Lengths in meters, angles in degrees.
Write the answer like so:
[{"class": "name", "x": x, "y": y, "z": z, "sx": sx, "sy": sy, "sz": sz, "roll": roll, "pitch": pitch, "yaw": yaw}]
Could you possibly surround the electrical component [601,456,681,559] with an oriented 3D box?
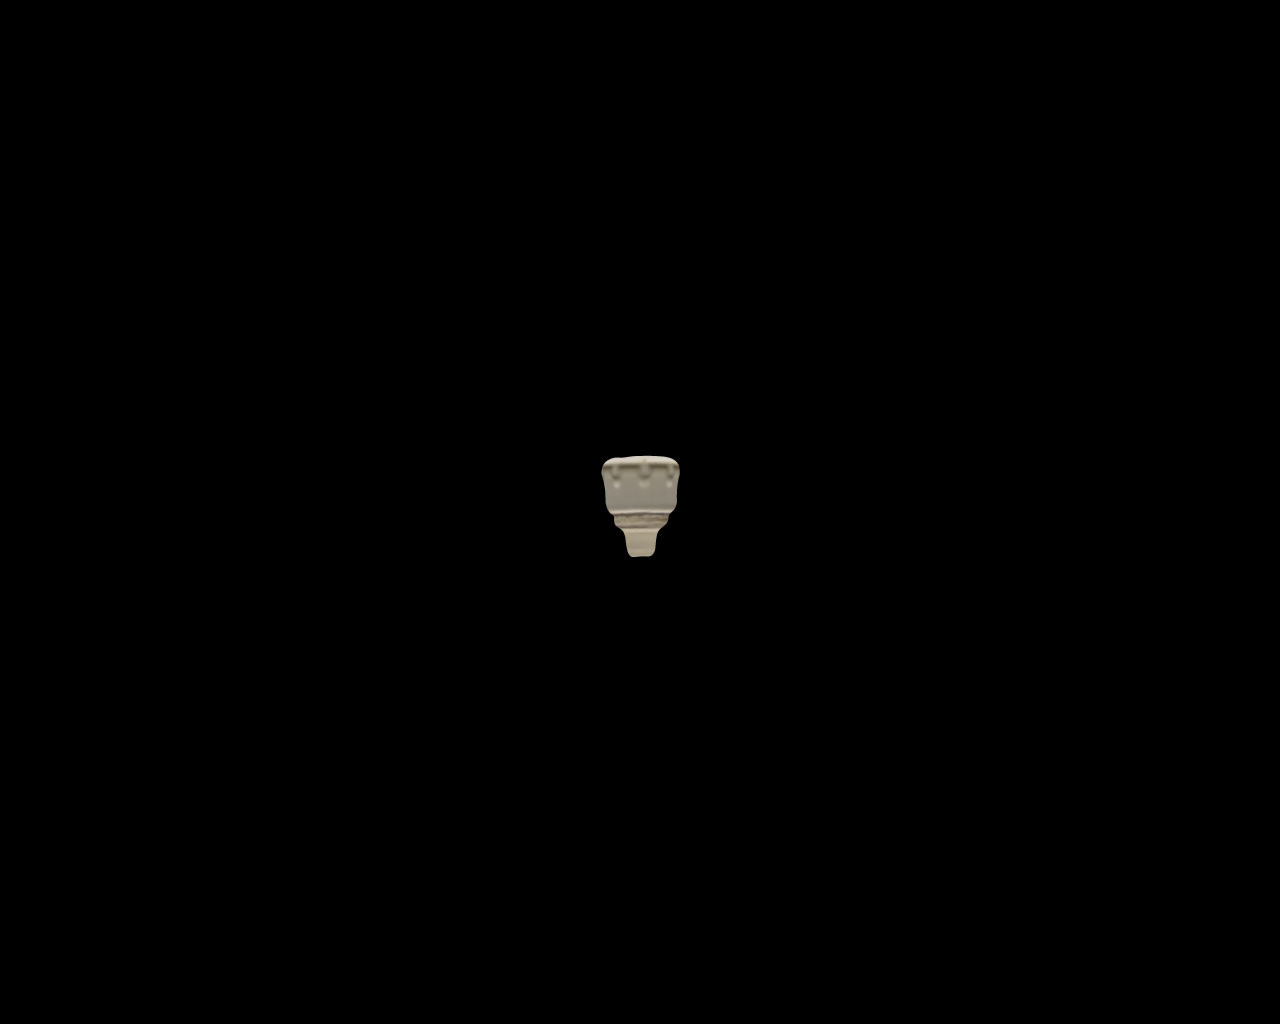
[{"class": "electrical component", "x": 0.001, "y": -0.003, "z": 0.650, "sx": 0.048, "sy": 0.062, "sz": 0.048, "roll": 0, "pitch": 0, "yaw": 0}]
